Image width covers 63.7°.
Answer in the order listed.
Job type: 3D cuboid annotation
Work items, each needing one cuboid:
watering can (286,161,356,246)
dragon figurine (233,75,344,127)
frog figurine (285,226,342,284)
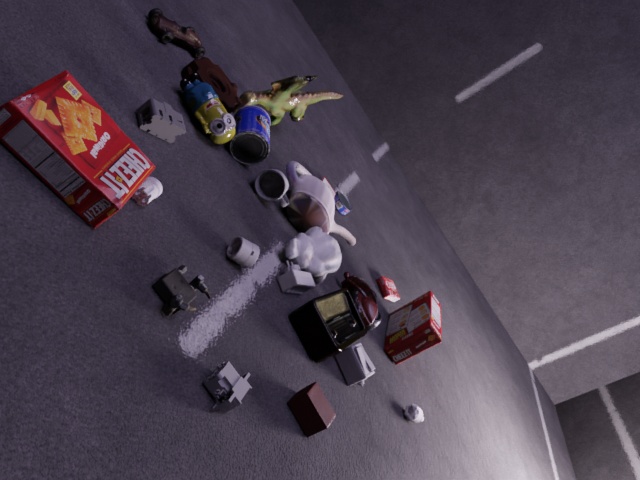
[{"bbox_3d":[0.005,-0.076,1.504,0.344,0.103,0.229,52,23,-19],"label":"watering can"},{"bbox_3d":[-0.077,-0.444,1.577,0.242,0.413,0.122,-5,-77,71],"label":"dragon figurine"},{"bbox_3d":[-0.018,0.025,1.307,0.156,0.122,0.140,50,39,-51],"label":"frog figurine"}]
